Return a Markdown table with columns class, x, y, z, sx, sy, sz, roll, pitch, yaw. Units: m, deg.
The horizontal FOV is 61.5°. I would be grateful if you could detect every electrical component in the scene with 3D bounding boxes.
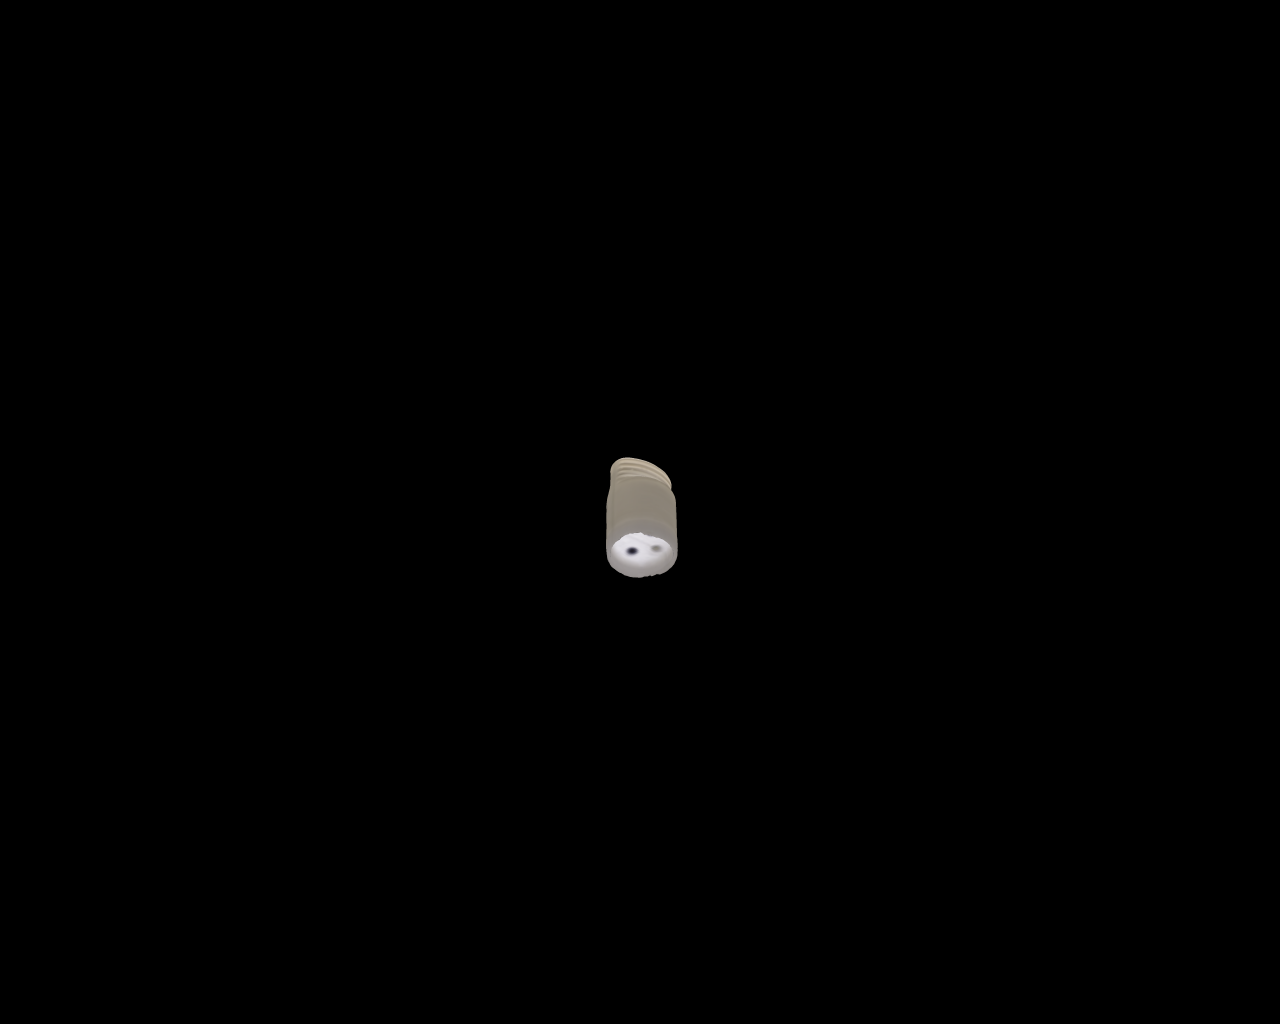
| class | x | y | z | sx | sy | sz | roll | pitch | yaw |
| --- | --- | --- | --- | --- | --- | --- | --- | --- | --- |
| electrical component | 0.001 | -0.003 | 0.650 | 0.043 | 0.081 | 0.043 | 0 | -43 | 0 |
